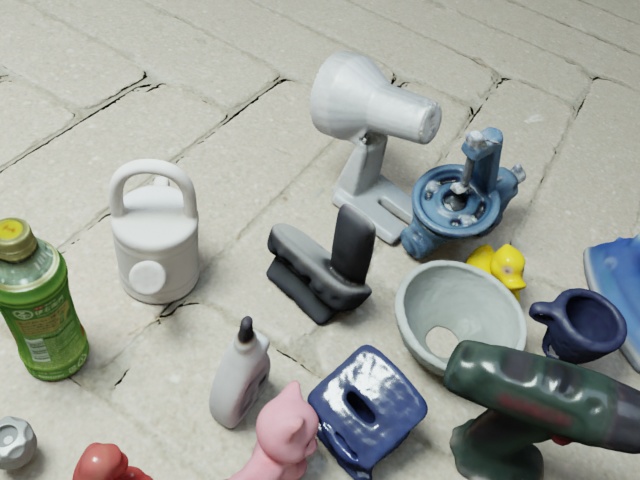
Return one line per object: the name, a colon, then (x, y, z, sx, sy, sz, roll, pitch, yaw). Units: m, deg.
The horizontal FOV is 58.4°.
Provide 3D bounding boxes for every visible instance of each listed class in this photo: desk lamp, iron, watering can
desk lamp: (0.080, -0.139, 0.822, 0.203, 0.213, 0.118, 38, 53, 19)
iron: (0.465, 0.072, 0.776, 0.119, 0.141, 0.258, -9, 53, -19)
watering can: (-0.190, -0.012, 0.669, 0.101, 0.194, 0.172, -16, 56, -24)

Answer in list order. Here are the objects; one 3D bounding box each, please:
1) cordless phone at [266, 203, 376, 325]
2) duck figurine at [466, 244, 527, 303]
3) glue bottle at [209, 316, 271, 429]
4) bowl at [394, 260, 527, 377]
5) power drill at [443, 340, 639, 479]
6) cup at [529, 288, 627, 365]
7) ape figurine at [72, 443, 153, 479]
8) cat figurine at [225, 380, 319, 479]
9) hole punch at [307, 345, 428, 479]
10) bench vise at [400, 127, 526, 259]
cordless phone: (0.006, 0.003, 0.706, 0.147, 0.185, 0.094, 37, 53, 18)
duck figurine: (0.249, 0.041, 0.792, 0.078, 0.086, 0.104, -5, 52, -16)
glue bottle: (-0.079, 0.128, 0.590, 0.037, 0.173, 0.078, 30, 51, 14)
bowl: (0.167, 0.111, 0.723, 0.167, 0.075, 0.167, 6, 50, -7)
power drill: (0.225, 0.191, 0.580, 0.229, 0.208, 0.076, 23, 50, 8)
cup: (0.313, 0.120, 0.734, 0.117, 0.095, 0.091, 14, 49, 0)
ape figurine: (-0.200, 0.222, 0.538, 0.076, 0.092, 0.077, -22, 58, -27)
cat figurine: (-0.046, 0.209, 0.566, 0.067, 0.118, 0.128, 31, 51, 15)
hole punch: (0.048, 0.187, 0.622, 0.101, 0.091, 0.108, -30, 62, -31)
bench vise: (0.213, -0.087, 0.803, 0.121, 0.220, 0.208, 35, 52, 17)
